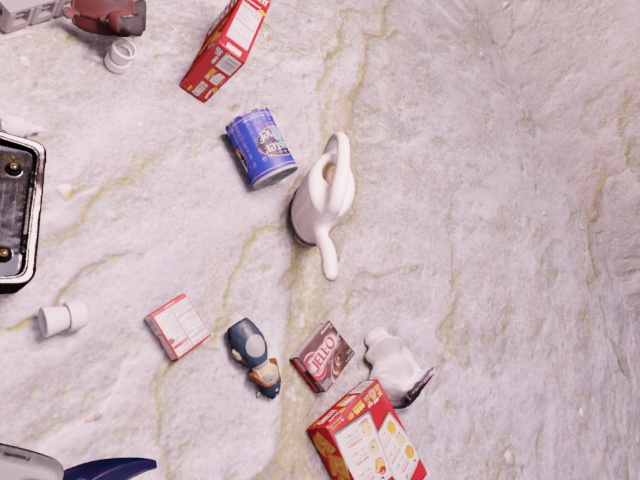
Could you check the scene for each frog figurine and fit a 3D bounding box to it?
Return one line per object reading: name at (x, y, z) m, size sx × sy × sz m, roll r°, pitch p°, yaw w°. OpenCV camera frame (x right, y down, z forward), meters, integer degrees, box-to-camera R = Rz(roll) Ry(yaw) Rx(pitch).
frog figurine at (0.147, 0.272, 1.096) m, size 0.161 × 0.119 × 0.139 m, roll 36°, pitch 50°, yaw 26°

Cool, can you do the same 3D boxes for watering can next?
watering can at (0.003, -0.052, 1.037) m, size 0.104 × 0.220 × 0.355 m, roll 15°, pitch 60°, yaw -14°
